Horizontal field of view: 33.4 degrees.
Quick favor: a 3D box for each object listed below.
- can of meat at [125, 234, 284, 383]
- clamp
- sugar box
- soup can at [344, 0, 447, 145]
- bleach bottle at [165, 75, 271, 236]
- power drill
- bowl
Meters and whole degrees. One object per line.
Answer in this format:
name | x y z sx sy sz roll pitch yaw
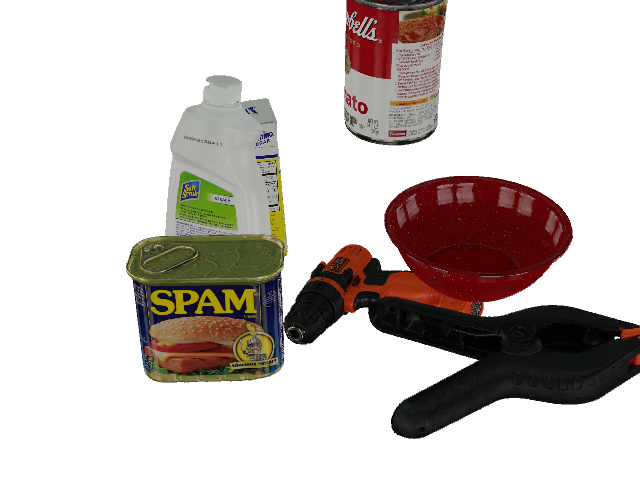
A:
can of meat | -0.073 0.046 0.713 0.102 0.084 0.057 -1 29 1
clamp | 0.112 0.075 0.638 0.171 0.039 0.120 0 38 5
sugar box | -0.072 -0.074 1.296 0.048 0.176 0.093 -9 25 -6
soup can | 0.050 -0.125 0.728 0.068 0.102 0.068 0 34 0
bleach bottle | -0.082 -0.015 0.918 0.102 0.251 0.068 10 23 11
power drill | 0.071 0.066 1.140 0.188 0.057 0.184 9 30 21
bowl | 0.135 0.005 0.934 0.162 0.055 0.162 0 34 0
